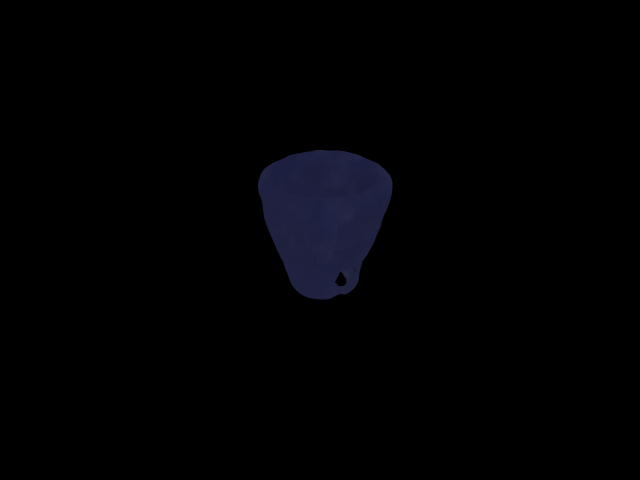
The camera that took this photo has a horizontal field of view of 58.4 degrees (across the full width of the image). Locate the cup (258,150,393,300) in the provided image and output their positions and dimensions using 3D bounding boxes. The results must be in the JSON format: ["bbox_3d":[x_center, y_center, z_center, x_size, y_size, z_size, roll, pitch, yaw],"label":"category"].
[{"bbox_3d":[0.004,0.001,0.400,0.091,0.095,0.117,0,32,0],"label":"cup"}]
